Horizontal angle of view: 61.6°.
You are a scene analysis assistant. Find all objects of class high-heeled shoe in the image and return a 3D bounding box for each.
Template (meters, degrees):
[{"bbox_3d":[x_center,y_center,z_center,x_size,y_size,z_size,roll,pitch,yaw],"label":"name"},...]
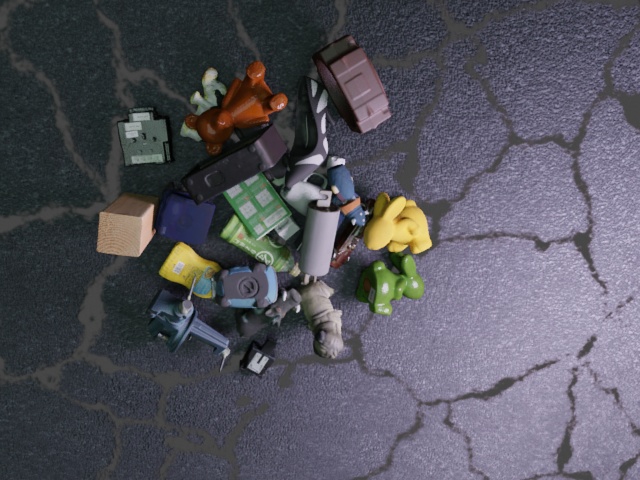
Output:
[{"bbox_3d":[-0.043,-0.252,1.234,0.145,0.086,0.249,49,59,-37],"label":"high-heeled shoe"}]

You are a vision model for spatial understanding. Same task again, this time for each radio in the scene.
[{"bbox_3d":[-0.196,-0.169,1.211,0.230,0.131,0.073,-25,110,21],"label":"radio"}]

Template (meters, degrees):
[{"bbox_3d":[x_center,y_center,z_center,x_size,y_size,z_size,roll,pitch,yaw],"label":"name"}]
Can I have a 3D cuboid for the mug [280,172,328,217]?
[{"bbox_3d":[-0.034,-0.115,1.296,0.107,0.081,0.109,24,104,-33],"label":"mug"}]

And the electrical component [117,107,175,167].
[{"bbox_3d":[-0.404,-0.241,1.250,0.115,0.058,0.134,-4,106,-7],"label":"electrical component"}]

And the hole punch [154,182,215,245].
[{"bbox_3d":[-0.319,-0.054,1.270,0.115,0.092,0.142,5,113,-44],"label":"hole punch"}]

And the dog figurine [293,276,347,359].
[{"bbox_3d":[-0.002,0.190,1.347,0.121,0.191,0.172,-37,105,5],"label":"dog figurine"}]

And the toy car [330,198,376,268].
[{"bbox_3d":[0.085,-0.013,1.348,0.202,0.053,0.089,-54,148,9],"label":"toy car"}]

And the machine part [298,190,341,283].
[{"bbox_3d":[-0.003,-0.004,1.275,0.079,0.079,0.243,7,113,-8],"label":"machine part"}]

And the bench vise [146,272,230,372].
[{"bbox_3d":[-0.318,0.217,1.334,0.240,0.129,0.223,34,129,-16],"label":"bench vise"}]

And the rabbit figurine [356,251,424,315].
[{"bbox_3d":[0.195,0.106,1.402,0.170,0.121,0.159,2,99,-26],"label":"rabbit figurine"}]

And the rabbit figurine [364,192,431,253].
[{"bbox_3d":[0.179,-0.032,1.310,0.173,0.122,0.162,-15,113,-33],"label":"rabbit figurine"}]

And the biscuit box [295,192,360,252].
[{"bbox_3d":[0.016,-0.049,1.347,0.059,0.063,0.202,32,101,-15],"label":"biscuit box"}]

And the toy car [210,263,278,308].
[{"bbox_3d":[-0.185,0.118,1.321,0.162,0.103,0.109,-6,81,-5],"label":"toy car"}]

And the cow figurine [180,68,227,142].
[{"bbox_3d":[-0.252,-0.305,1.242,0.098,0.068,0.167,22,106,-17],"label":"cow figurine"}]

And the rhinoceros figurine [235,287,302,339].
[{"bbox_3d":[-0.135,0.179,1.366,0.190,0.112,0.073,-33,117,12],"label":"rhinoceros figurine"}]

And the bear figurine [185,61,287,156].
[{"bbox_3d":[-0.189,-0.282,1.175,0.196,0.132,0.120,-37,101,-16],"label":"bear figurine"}]

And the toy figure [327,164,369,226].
[{"bbox_3d":[0.065,-0.103,1.274,0.064,0.058,0.154,-25,103,-8],"label":"toy figure"}]

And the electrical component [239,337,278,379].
[{"bbox_3d":[-0.158,0.304,1.436,0.075,0.048,0.119,27,101,-13],"label":"electrical component"}]

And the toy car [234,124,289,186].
[{"bbox_3d":[-0.133,-0.222,1.286,0.073,0.056,0.201,-32,105,10],"label":"toy car"}]

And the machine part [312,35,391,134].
[{"bbox_3d":[0.071,-0.344,1.196,0.087,0.201,0.200,-31,107,-1],"label":"machine part"}]
